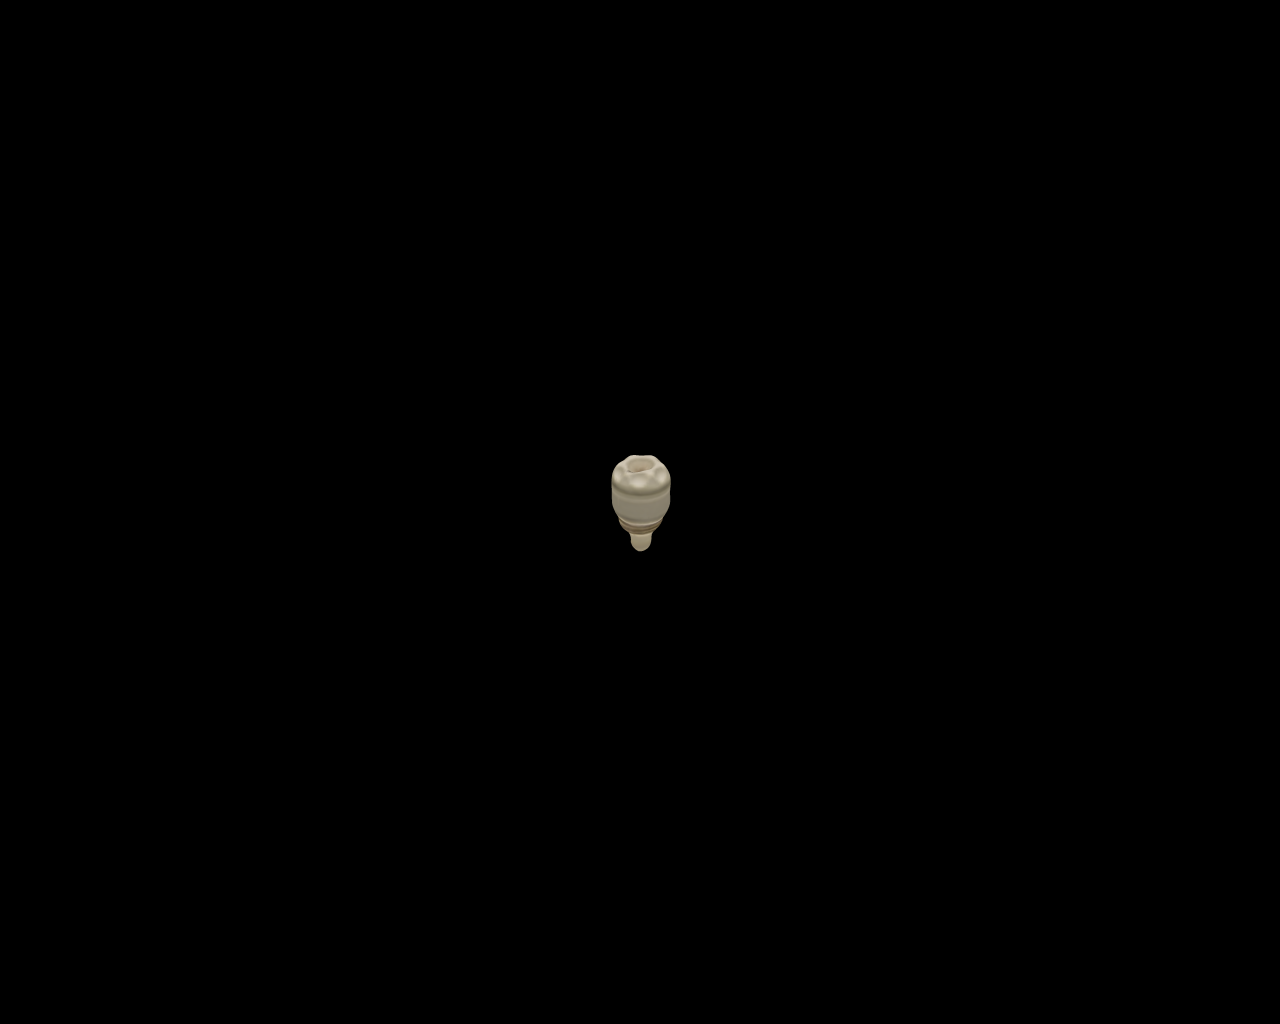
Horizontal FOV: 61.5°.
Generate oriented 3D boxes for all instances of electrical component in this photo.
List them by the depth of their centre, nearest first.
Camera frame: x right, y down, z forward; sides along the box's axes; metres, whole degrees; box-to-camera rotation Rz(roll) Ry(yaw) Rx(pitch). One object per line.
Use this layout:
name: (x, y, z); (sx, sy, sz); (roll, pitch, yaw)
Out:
electrical component: (0.001, -0.003, 0.650); (0.035, 0.061, 0.035); (0, 30, 0)
